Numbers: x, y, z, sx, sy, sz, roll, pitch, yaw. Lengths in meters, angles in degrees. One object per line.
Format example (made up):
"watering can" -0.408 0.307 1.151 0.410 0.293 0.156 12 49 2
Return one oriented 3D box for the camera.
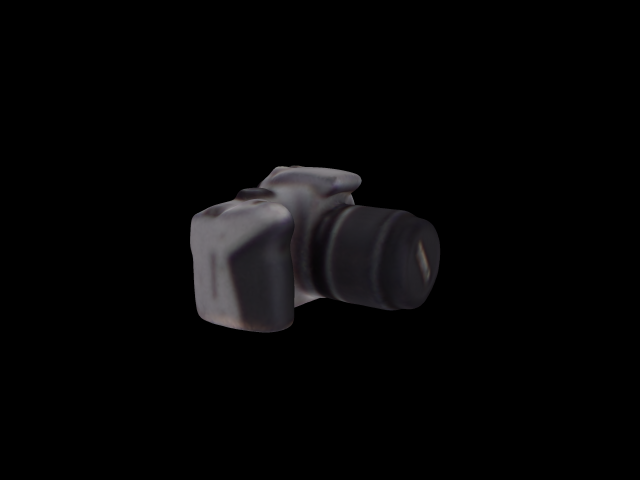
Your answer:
"camera" 0.004 0.001 0.400 0.136 0.101 0.144 8 14 35
